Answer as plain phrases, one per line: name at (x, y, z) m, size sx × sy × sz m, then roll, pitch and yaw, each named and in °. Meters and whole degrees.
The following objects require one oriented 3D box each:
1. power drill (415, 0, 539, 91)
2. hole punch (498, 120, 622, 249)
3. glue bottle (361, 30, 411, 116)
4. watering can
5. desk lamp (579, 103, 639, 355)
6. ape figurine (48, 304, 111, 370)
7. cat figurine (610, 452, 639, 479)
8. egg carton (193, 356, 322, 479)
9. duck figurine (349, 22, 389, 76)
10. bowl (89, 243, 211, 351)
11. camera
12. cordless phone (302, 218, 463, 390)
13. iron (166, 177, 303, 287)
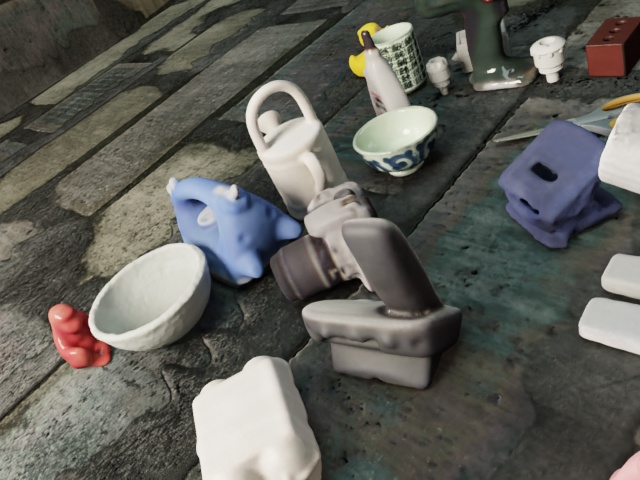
power drill at (0.261, -0.333, 0.846) m, size 0.228 × 0.209 × 0.076 m, roll 4°, pitch 46°, yaw 37°
hole punch at (0.251, -0.062, 0.611) m, size 0.101 × 0.091 × 0.108 m, roll -28°, pitch 35°, yaw -1°
glue bottle at (0.095, -0.236, 0.864) m, size 0.037 × 0.173 × 0.078 m, roll -35°, pitch 36°, yaw -10°
watering can at (-0.041, -0.132, 0.804) m, size 0.172 × 0.194 × 0.101 m, roll 16°, pitch 54°, yaw 45°
desk lamp at (0.286, 0.000, 0.402) m, size 0.202 × 0.214 × 0.118 m, roll 12°, pitch 51°, yaw 42°
ape figurine at (-0.322, 0.122, 0.758) m, size 0.076 × 0.092 × 0.078 m, roll -4°, pitch 41°, yaw 30°
cat figurine at (0.241, 0.114, 0.370) m, size 0.128 × 0.118 × 0.067 m, roll -41°, pitch 37°, yaw -18°
egg carton at (-0.060, 0.179, 0.531) m, size 0.107 × 0.070 × 0.150 m, roll -29°, pitch 35°, yaw -2°
duck figurine at (0.100, -0.377, 1.117) m, size 0.104 × 0.086 × 0.077 m, roll -24°, pitch 35°, yaw 5°
bowl at (-0.206, 0.085, 0.743) m, size 0.167 × 0.075 × 0.167 m, roll -18°, pitch 36°, yaw 14°
camera at (0.006, 0.002, 0.684) m, size 0.137 × 0.101 × 0.143 m, roll -26°, pitch 35°, yaw 3°
cordless phone at (0.042, 0.045, 0.533) m, size 0.147 × 0.185 × 0.094 m, roll -2°, pitch 42°, yaw 32°
iron at (-0.152, -0.035, 0.801) m, size 0.257 × 0.142 × 0.119 m, roll 15°, pitch 53°, yaw 44°
